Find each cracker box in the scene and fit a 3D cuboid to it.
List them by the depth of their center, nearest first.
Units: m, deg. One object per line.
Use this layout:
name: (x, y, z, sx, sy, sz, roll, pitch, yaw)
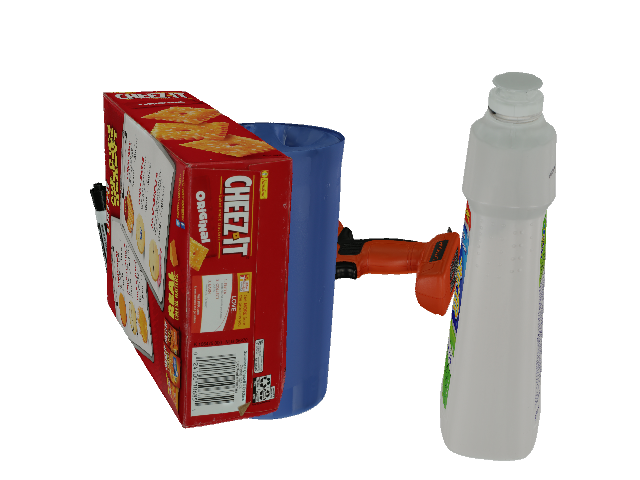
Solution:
cracker box: (-0.087, 0.000, 0.703, 0.072, 0.164, 0.214, -5, 19, -22)

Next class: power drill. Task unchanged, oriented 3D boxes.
power drill: (0.045, 0.033, 1.118, 0.188, 0.057, 0.184, 6, 31, 17)

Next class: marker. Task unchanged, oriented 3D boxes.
marker: (-0.230, -0.004, 1.156, 0.020, 0.121, 0.020, -6, 21, 2)

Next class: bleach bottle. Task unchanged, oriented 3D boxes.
bleach bottle: (0.114, 0.014, 0.672, 0.068, 0.251, 0.102, 4, 31, 8)

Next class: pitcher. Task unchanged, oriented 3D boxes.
pitcher: (-0.042, 0.020, 0.922, 0.149, 0.243, 0.145, -6, 18, -21)
